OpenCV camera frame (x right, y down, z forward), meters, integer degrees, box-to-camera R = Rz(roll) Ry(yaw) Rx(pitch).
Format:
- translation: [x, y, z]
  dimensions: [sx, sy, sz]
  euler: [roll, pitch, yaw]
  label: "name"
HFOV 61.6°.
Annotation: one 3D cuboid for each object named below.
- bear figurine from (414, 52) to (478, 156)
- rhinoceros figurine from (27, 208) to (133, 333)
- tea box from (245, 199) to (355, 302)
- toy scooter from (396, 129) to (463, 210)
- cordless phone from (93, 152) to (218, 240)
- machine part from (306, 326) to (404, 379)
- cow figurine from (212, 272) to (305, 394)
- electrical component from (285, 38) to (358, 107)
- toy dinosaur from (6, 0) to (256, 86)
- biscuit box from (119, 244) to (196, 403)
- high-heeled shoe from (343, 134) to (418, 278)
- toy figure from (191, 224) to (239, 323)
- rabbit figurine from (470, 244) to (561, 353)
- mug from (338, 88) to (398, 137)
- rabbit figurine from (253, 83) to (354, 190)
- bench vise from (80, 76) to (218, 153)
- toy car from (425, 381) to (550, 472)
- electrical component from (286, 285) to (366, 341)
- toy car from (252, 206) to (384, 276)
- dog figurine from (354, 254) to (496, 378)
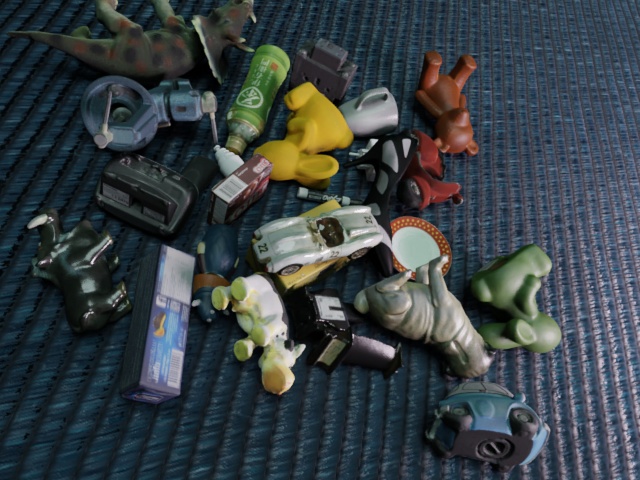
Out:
- translation: [0.266, -0.272, 1.096]
  dimensions: [0.120, 0.131, 0.196]
  euler: [2, 52, -14]
  label: "bear figurine"
- translation: [-0.331, 0.038, 0.735]
  dimensions: [0.112, 0.073, 0.190]
  euler: [-25, 71, -19]
  label: "rhinoceros figurine"
- translation: [-0.020, 0.016, 0.850]
  dimensions: [0.169, 0.068, 0.098]
  euler: [-30, 73, -30]
  label: "tea box"
- translation: [0.206, -0.125, 1.012]
  dimensions: [0.135, 0.075, 0.184]
  euler: [15, 54, -17]
  label: "toy scooter"
- translation: [-0.251, -0.100, 0.852]
  dimensions: [0.147, 0.088, 0.184]
  euler: [25, 43, -1]
  label: "cordless phone"
- translation: [0.055, 0.166, 0.783]
  dimensions: [0.139, 0.084, 0.039]
  euler: [14, 30, -20]
  label: "machine part"
- translation: [-0.074, 0.126, 0.751]
  dimensions: [0.098, 0.068, 0.167]
  euler: [-14, 76, -58]
  label: "cow figurine"
- translation: [0.003, -0.316, 1.028]
  dimensions: [0.115, 0.134, 0.058]
  euler: [25, 54, 1]
  label: "electrical component"
- translation: [-0.306, -0.337, 0.956]
  dimensions: [0.405, 0.131, 0.192]
  euler: [-26, 69, -24]
  label: "toy dinosaur"
- translation: [-0.215, 0.110, 0.718]
  dimensions: [0.059, 0.063, 0.203]
  euler: [27, 49, -37]
  label: "biscuit box"
- translation: [0.130, -0.064, 0.913]
  dimensions: [0.145, 0.086, 0.249]
  euler: [-14, 73, -6]
  label: "high-heeled shoe"
- translation: [-0.155, 0.051, 0.790]
  dimensions: [0.064, 0.057, 0.154]
  euler: [10, 61, -6]
  label: "toy figure"
- translation: [0.332, 0.114, 0.879]
  dimensions: [0.159, 0.121, 0.170]
  euler: [-32, 87, -38]
  label: "rabbit figurine"
- translation: [0.089, -0.243, 1.033]
  dimensions: [0.107, 0.109, 0.081]
  euler: [-16, 69, -12]
  label: "mug"
- translation: [-0.036, -0.160, 0.948]
  dimensions: [0.173, 0.122, 0.162]
  euler: [-40, 86, -19]
  label: "rabbit figurine"
- translation: [-0.278, -0.191, 0.840]
  dimensions: [0.224, 0.128, 0.241]
  euler: [8, 27, -5]
  label: "bench vise"
- translation: [0.233, 0.257, 0.772]
  dimensions: [0.162, 0.109, 0.103]
  euler: [9, 32, 0]
  label: "toy car"
- translation: [0.011, 0.111, 0.807]
  dimensions: [0.119, 0.048, 0.075]
  euler: [9, 54, -48]
  label: "electrical component"
- translation: [-0.002, -0.002, 0.790]
  dimensions: [0.202, 0.056, 0.073]
  euler: [-12, 65, -26]
  label: "toy car"
- translation: [0.158, 0.138, 0.820]
  dimensions: [0.172, 0.121, 0.190]
  euler: [-21, 81, -2]
  label: "dog figurine"
